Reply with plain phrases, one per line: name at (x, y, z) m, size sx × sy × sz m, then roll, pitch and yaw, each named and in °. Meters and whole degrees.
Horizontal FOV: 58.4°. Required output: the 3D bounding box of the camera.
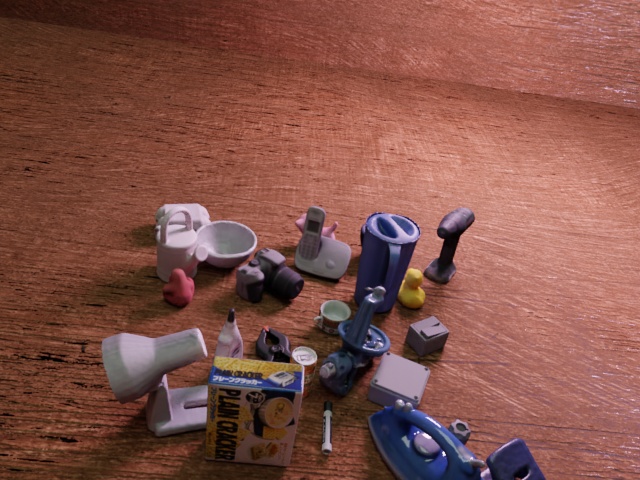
camera at (-0.118, 0.092, 1.435) m, size 0.136 × 0.101 × 0.143 m, roll 28°, pitch 39°, yaw 25°

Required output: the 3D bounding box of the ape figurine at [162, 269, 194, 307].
ape figurine at (-0.336, 0.107, 1.366) m, size 0.078 × 0.092 × 0.076 m, roll -7°, pitch 38°, yaw -23°

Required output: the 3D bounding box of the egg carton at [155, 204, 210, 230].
egg carton at (-0.382, -0.051, 1.600) m, size 0.150 × 0.069 × 0.107 m, roll -3°, pitch 37°, yaw -19°

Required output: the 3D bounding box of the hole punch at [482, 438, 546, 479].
hole punch at (0.364, 0.441, 1.069) m, size 0.109 × 0.091 × 0.100 m, roll -16°, pitch 42°, yaw -33°

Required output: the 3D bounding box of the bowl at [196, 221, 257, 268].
bowl at (-0.253, 0.023, 1.522) m, size 0.167 × 0.075 × 0.167 m, roll 7°, pitch 35°, yaw -5°

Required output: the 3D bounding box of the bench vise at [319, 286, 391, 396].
bench vise at (0.086, 0.215, 1.207) m, size 0.121 × 0.220 × 0.208 m, roll 18°, pitch 35°, yaw 12°

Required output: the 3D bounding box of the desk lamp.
desk lamp at (-0.289, 0.255, 1.059) m, size 0.204 × 0.213 × 0.117 m, roll -4°, pitch 37°, yaw -20°

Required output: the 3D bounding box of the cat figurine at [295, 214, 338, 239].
cat figurine at (-0.011, -0.033, 1.626) m, size 0.128 × 0.118 × 0.067 m, roll 4°, pitch 35°, yaw -8°

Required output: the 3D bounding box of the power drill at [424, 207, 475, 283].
power drill at (0.356, 0.010, 1.579) m, size 0.075 × 0.208 × 0.230 m, roll 25°, pitch 37°, yaw 21°

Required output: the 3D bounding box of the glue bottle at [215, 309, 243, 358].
glue bottle at (-0.188, 0.209, 1.186) m, size 0.037 × 0.173 × 0.078 m, roll 20°, pitch 36°, yaw 15°

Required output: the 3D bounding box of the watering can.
watering can at (-0.347, 0.007, 1.416) m, size 0.172 × 0.194 × 0.101 m, roll 16°, pitch 35°, yaw 9°

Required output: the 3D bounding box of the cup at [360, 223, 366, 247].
cup at (0.148, 0.017, 1.616) m, size 0.091 × 0.095 × 0.118 m, roll 20°, pitch 36°, yaw 15°

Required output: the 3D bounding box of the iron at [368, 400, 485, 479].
iron at (0.193, 0.379, 1.069) m, size 0.119 × 0.141 × 0.257 m, roll -23°, pitch 46°, yaw -38°

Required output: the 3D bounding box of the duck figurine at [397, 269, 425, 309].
duck figurine at (0.244, 0.120, 1.501) m, size 0.077 × 0.086 × 0.104 m, roll 5°, pitch 35°, yaw -7°

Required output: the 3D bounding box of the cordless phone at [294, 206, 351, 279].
cordless phone at (0.014, 0.005, 1.518) m, size 0.147 × 0.185 × 0.094 m, roll 14°, pitch 35°, yaw 6°
